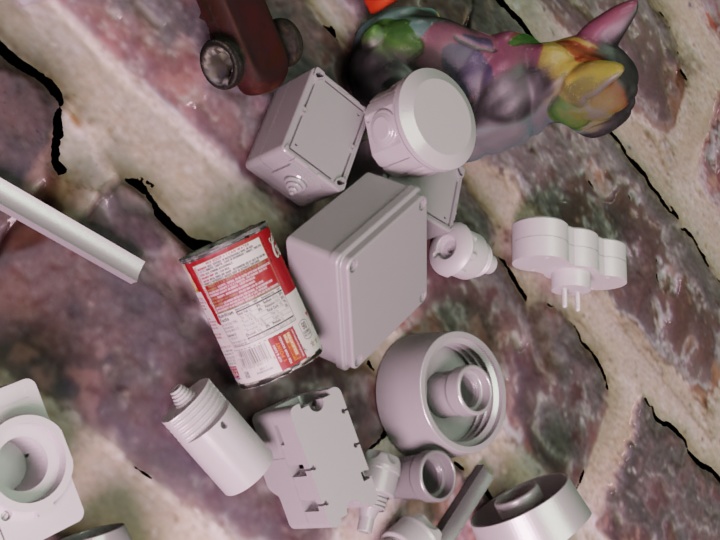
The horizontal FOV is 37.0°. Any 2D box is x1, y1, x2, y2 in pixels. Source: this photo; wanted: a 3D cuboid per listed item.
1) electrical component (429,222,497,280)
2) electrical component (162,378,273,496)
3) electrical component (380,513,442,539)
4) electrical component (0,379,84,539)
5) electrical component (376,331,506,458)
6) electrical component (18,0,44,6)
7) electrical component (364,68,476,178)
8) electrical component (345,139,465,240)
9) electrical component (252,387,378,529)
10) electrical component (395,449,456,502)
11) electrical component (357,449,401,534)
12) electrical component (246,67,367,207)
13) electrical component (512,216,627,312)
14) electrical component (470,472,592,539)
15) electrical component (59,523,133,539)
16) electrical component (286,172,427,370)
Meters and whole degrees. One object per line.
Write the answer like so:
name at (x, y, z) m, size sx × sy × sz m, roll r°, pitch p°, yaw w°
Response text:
electrical component at (0.095, -0.012, 0.938) m, size 0.062 × 0.048 × 0.048 m, roll 19°, pitch 66°, yaw -43°
electrical component at (-0.101, 0.110, 0.736) m, size 0.081 × 0.043 × 0.043 m, roll 53°, pitch 51°, yaw -18°
electrical component at (0.032, 0.218, 0.822) m, size 0.062 × 0.043 × 0.043 m, roll -31°, pitch 99°, yaw -40°
electrical component at (-0.242, 0.129, 0.598) m, size 0.150 × 0.062 × 0.089 m, roll -22°, pitch 94°, yaw -42°
electrical component at (0.073, 0.101, 0.877) m, size 0.108 × 0.060 × 0.108 m, roll 12°, pitch 71°, yaw -38°
electrical component at (-0.203, -0.251, 0.735) m, size 0.109 × 0.056 × 0.108 m, roll -34°, pitch 101°, yaw -41°
electrical component at (0.047, -0.111, 0.832) m, size 0.080 × 0.051 × 0.080 m, roll 11°, pitch 73°, yaw -38°
electrical component at (0.039, -0.065, 0.890) m, size 0.096 × 0.061 × 0.061 m, roll 28°, pitch 63°, yaw -32°
electrical component at (-0.035, 0.136, 0.777) m, size 0.050 × 0.056 × 0.089 m, roll -21°, pitch 93°, yaw -42°
electrical component at (0.046, 0.163, 0.847) m, size 0.040 × 0.046 × 0.040 m, roll 12°, pitch 71°, yaw -38°
electrical component at (0.010, 0.170, 0.822) m, size 0.035 × 0.035 × 0.061 m, roll 29°, pitch 63°, yaw -32°
electrical component at (-0.044, -0.095, 0.828) m, size 0.062 × 0.061 × 0.096 m, roll 35°, pitch 58°, yaw -29°
electrical component at (0.200, 0.002, 1.018) m, size 0.138 × 0.052 × 0.073 m, roll 15°, pitch 69°, yaw -37°
electrical component at (0.142, 0.212, 0.885) m, size 0.099 × 0.099 × 0.064 m, roll -27°, pitch 91°, yaw -42°
electrical component at (-0.171, 0.202, 0.651) m, size 0.079 × 0.043 × 0.077 m, roll -11°, pitch 86°, yaw -42°
electrical component at (0.000, 0.000, 0.813) m, size 0.109 × 0.056 × 0.108 m, roll -42°, pitch 142°, yaw -39°
